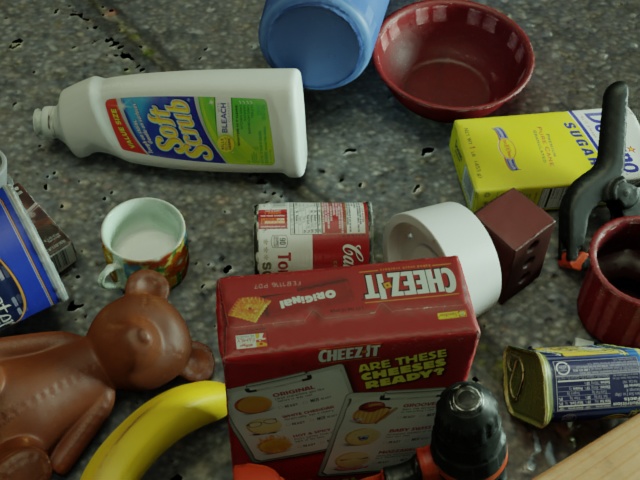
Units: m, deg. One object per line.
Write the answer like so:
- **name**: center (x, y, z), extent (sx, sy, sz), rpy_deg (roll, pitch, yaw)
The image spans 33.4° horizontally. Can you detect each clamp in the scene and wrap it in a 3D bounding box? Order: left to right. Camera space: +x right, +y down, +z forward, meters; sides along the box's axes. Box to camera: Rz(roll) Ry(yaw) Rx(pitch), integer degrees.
- **clamp**: center (0.275, -0.042, 0.950), extent (0.120, 0.039, 0.171), rpy_deg (26, 90, -5)

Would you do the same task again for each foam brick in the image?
- **foam brick**: center (0.162, 0.005, 0.921), extent (0.053, 0.078, 0.051), rpy_deg (-33, 59, -24)

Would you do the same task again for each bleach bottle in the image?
- **bleach bottle**: center (-0.141, -0.106, 0.999), extent (0.251, 0.102, 0.068), rpy_deg (-2, 25, 6)

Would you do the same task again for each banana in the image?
- **banana**: center (-0.126, 0.158, 0.789), extent (0.037, 0.069, 0.197), rpy_deg (0, 35, 34)

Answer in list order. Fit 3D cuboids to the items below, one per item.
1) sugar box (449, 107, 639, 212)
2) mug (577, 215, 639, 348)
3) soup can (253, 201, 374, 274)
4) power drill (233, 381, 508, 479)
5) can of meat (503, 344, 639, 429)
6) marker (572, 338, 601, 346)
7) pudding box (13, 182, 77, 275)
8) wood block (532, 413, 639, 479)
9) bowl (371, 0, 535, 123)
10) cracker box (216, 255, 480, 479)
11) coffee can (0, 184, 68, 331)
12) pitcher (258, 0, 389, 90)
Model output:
- **sugar box**: center (0.219, -0.075, 1.004), extent (0.176, 0.048, 0.093), rpy_deg (-7, 54, -5)
- **mug**: center (0.269, 0.032, 0.900), extent (0.093, 0.081, 0.117), rpy_deg (23, 56, 16)
- **soup can**: center (-0.006, 0.001, 0.926), extent (0.102, 0.068, 0.068), rpy_deg (-1, 53, -2)
- **power drill**: center (0.039, 0.168, 0.739), extent (0.187, 0.184, 0.057), rpy_deg (-13, 52, 1)
- **can of meat**: center (0.197, 0.110, 0.828), extent (0.084, 0.102, 0.057), rpy_deg (-3, 89, -7)
- **marker**: center (0.270, 0.103, 0.885), extent (0.121, 0.020, 0.020), rpy_deg (12, 53, 8)
- **pudding box**: center (-0.283, 0.013, 0.928), extent (0.113, 0.039, 0.090), rpy_deg (-34, 61, -23)
- **wood block**: center (0.195, 0.207, 0.759), extent (0.205, 0.091, 0.090), rpy_deg (-26, 57, -19)
- **bowl**: center (0.129, -0.169, 1.067), extent (0.162, 0.055, 0.162), rpy_deg (1, 52, -1)
- **cracker box**: center (0.013, 0.102, 0.757), extent (0.164, 0.214, 0.072), rpy_deg (-6, 54, -6)
- **coffee can**: center (-0.283, 0.031, 0.830), extent (0.140, 0.103, 0.103), rpy_deg (-27, 58, -14)
- **pitcher**: center (0.020, -0.265, 1.055), extent (0.145, 0.149, 0.242), rpy_deg (2, 44, 10)
